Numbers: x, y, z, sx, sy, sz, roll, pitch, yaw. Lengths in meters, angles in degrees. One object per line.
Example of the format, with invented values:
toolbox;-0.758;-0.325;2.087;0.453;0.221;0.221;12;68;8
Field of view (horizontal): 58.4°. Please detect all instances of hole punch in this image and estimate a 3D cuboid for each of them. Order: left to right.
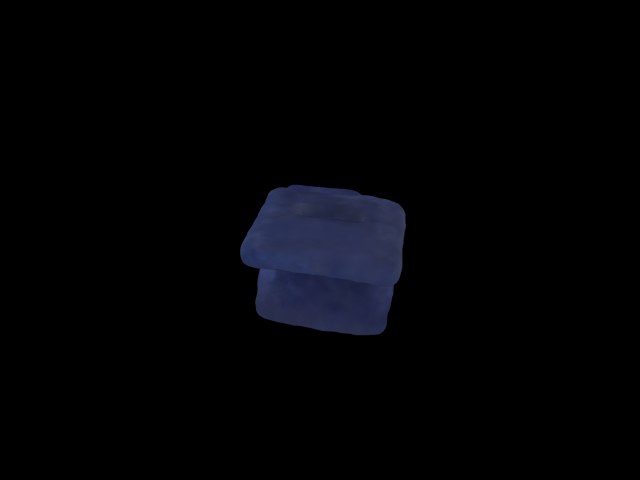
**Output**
hole punch;0.004;0.001;0.400;0.108;0.091;0.101;7;58;5
